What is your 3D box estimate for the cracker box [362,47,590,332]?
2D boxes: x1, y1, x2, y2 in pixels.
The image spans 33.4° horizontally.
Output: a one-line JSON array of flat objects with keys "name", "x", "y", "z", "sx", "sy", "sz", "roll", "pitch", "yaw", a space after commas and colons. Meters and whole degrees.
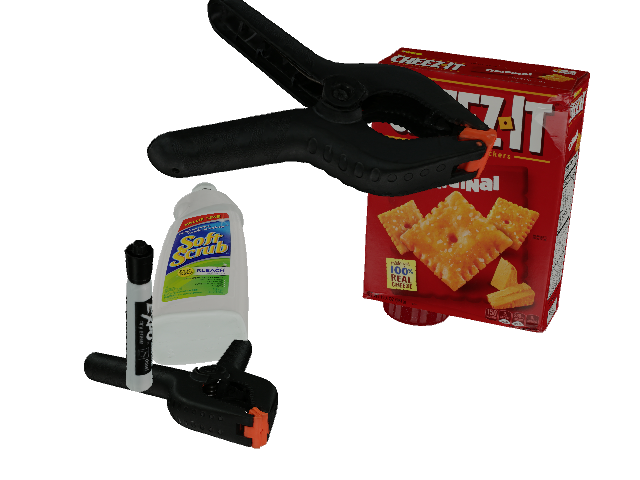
[{"name": "cracker box", "x": 0.125, "y": -0.041, "z": 0.893, "sx": 0.164, "sy": 0.214, "sz": 0.072, "roll": 11, "pitch": 25, "yaw": 20}]

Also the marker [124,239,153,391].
[{"name": "marker", "x": -0.124, "y": 0.052, "z": 0.731, "sx": 0.020, "sy": 0.121, "sz": 0.020, "roll": 5, "pitch": 33, "yaw": -3}]

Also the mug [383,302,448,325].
[{"name": "mug", "x": 0.127, "y": 0.050, "z": 1.249, "sx": 0.117, "sy": 0.081, "sz": 0.093, "roll": 14, "pitch": 25, "yaw": 22}]

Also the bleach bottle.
[{"name": "bleach bottle", "x": -0.128, "y": 0.020, "z": 1.115, "sx": 0.102, "sy": 0.068, "sz": 0.251, "roll": -5, "pitch": 37, "yaw": -3}]

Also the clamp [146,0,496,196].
[{"name": "clamp", "x": -0.001, "y": -0.058, "z": 0.542, "sx": 0.171, "sy": 0.120, "sz": 0.039, "roll": 20, "pitch": -29, "yaw": 8}]

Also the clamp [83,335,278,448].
[{"name": "clamp", "x": -0.091, "y": 0.126, "z": 0.934, "sx": 0.164, "sy": 0.036, "sz": 0.210, "roll": -8, "pitch": 16, "yaw": -36}]
